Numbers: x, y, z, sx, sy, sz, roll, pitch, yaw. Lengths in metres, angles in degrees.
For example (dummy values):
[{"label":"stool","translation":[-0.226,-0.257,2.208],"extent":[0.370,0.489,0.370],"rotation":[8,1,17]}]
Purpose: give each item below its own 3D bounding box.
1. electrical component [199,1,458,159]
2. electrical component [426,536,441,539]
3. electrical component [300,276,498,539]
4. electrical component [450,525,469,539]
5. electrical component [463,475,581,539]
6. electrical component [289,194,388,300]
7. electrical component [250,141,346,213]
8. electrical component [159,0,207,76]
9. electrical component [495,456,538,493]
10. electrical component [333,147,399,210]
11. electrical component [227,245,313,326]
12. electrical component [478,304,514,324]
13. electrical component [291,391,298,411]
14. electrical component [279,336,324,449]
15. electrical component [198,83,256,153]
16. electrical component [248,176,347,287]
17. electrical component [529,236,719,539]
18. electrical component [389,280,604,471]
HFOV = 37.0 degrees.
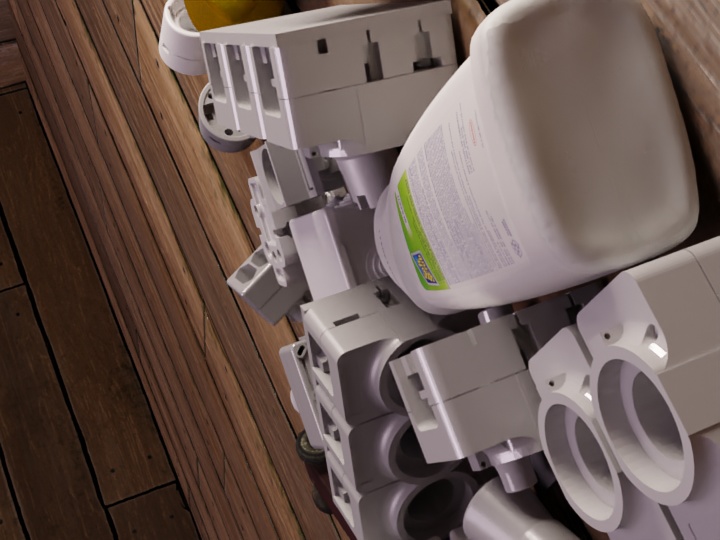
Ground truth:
[{"label":"electrical component","translation":[-0.020,-0.101,0.565],"extent":[0.150,0.089,0.061],"rotation":[-150,48,-65]},{"label":"electrical component","translation":[0.026,0.177,0.595],"extent":[0.047,0.066,0.076],"rotation":[57,155,37]},{"label":"electrical component","translation":[0.027,0.082,0.618],"extent":[0.061,0.089,0.150],"rotation":[-132,29,-52]},{"label":"electrical component","translation":[0.088,0.187,0.612],"extent":[0.065,0.047,0.076],"rotation":[-133,31,-51]},{"label":"electrical component","translation":[0.091,0.143,0.565],"extent":[0.065,0.044,0.044],"rotation":[37,143,46]},{"label":"electrical component","translation":[0.000,0.000,0.685],"extent":[0.100,0.048,0.099],"rotation":[172,79,-72]},{"label":"electrical component","translation":[-0.030,-0.067,0.682],"extent":[0.081,0.064,0.042],"rotation":[175,76,-73]},{"label":"electrical component","translation":[-0.139,-0.198,0.896],"extent":[0.055,0.055,0.047],"rotation":[64,158,21]},{"label":"electrical component","translation":[0.073,0.084,0.559],"extent":[0.062,0.043,0.043],"rotation":[69,163,3]},{"label":"electrical component","translation":[0.005,-0.063,0.623],"extent":[0.040,0.040,0.046],"rotation":[27,139,66]},{"label":"electrical component","translation":[-0.052,0.016,0.847],"extent":[0.076,0.065,0.047],"rotation":[46,173,-24]},{"label":"electrical component","translation":[0.075,0.048,0.518],"extent":[0.043,0.043,0.062],"rotation":[122,133,-68]},{"label":"electrical component","translation":[-0.035,0.097,0.902],"extent":[0.062,0.043,0.043],"rotation":[107,141,-60]},{"label":"electrical component","translation":[-0.019,0.080,0.803],"extent":[0.061,0.062,0.096],"rotation":[154,97,-73]},{"label":"electrical component","translation":[-0.103,-0.124,0.865],"extent":[0.047,0.055,0.055],"rotation":[143,108,-76]},{"label":"electrical component","translation":[-0.039,-0.035,0.753],"extent":[0.058,0.057,0.078],"rotation":[-169,62,-70]},{"label":"electrical component","translation":[0.131,0.093,0.364],"extent":[0.105,0.060,0.186],"rotation":[114,134,-66]},{"label":"electrical component","translation":[0.067,0.048,0.460],"extent":[0.050,0.089,0.055],"rotation":[139,111,-72]}]
